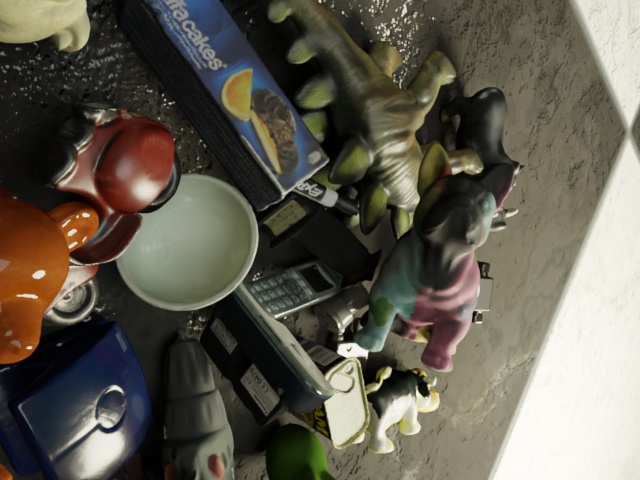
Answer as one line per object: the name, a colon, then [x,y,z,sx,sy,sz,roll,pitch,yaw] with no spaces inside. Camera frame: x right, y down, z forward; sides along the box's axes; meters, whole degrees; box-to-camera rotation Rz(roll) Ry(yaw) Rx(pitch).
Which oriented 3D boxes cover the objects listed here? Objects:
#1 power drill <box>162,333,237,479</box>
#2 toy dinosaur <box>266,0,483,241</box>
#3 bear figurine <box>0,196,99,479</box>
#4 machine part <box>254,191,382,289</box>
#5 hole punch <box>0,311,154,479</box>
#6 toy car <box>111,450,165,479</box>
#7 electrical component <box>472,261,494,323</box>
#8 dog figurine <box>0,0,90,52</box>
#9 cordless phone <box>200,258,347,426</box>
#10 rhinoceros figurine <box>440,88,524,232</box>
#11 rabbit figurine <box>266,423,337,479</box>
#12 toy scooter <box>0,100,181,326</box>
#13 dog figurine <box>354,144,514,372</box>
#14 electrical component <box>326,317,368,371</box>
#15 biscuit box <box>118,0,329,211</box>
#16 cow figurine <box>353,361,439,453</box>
power drill: [-0.112,0.211,0.440,0.086,0.207,0.231,-9,95,-9]
toy dinosaur: [0.058,-0.123,0.584,0.198,0.105,0.470,-52,126,-18]
bear figurine: [-0.204,0.067,0.303,0.196,0.132,0.120,-39,162,11]
machine part: [-0.001,-0.002,0.562,0.139,0.084,0.039,36,38,-18]
hole punch: [-0.193,0.134,0.434,0.116,0.092,0.142,-30,114,-37]
toy car: [-0.191,0.296,0.492,0.089,0.053,0.202,4,97,-39]
electrical component: [0.229,0.081,0.816,0.078,0.045,0.102,-2,99,-12]
dog figurine: [-0.261,-0.158,0.321,0.190,0.121,0.172,-37,119,-13]
cordless phone: [-0.014,0.089,0.551,0.184,0.147,0.088,-20,150,-47]
rhinoceros figurine: [0.221,-0.106,0.724,0.073,0.112,0.190,-4,94,-42]
rabbit figurine: [-0.040,0.282,0.570,0.121,0.159,0.170,31,63,-31]
toy scooter: [-0.181,-0.033,0.389,0.184,0.075,0.135,-64,153,-17]
dog figurine: [0.123,0.015,0.564,0.191,0.109,0.219,-26,135,-75]
electrical component: [0.032,0.143,0.670,0.063,0.021,0.094,4,97,-41]
biscuit box: [-0.080,-0.125,0.447,0.059,0.063,0.202,-41,100,-28]
cow figurine: [0.101,0.203,0.709,0.167,0.068,0.098,-10,106,-48]
